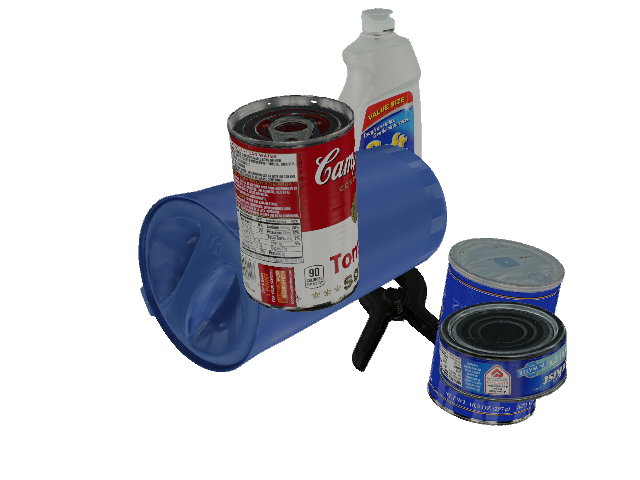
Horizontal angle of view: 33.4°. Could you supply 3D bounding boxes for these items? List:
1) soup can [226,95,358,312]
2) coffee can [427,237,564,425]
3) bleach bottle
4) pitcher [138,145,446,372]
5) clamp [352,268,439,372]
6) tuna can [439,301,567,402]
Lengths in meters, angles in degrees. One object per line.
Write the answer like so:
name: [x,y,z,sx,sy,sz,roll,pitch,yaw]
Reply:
soup can: [-0.014,-0.020,0.585,0.068,0.102,0.068,-3,27,1]
coffee can: [0.158,0.081,0.972,0.103,0.140,0.103,6,23,-3]
bleach bottle: [0.049,-0.098,1.044,0.102,0.251,0.068,-9,24,-17]
pitcher: [-0.019,0.003,0.849,0.149,0.145,0.242,34,37,32]
clamp: [0.094,0.076,1.183,0.120,0.171,0.039,4,-43,-4]
tuna can: [0.122,0.073,0.718,0.086,0.034,0.086,-4,22,1]
